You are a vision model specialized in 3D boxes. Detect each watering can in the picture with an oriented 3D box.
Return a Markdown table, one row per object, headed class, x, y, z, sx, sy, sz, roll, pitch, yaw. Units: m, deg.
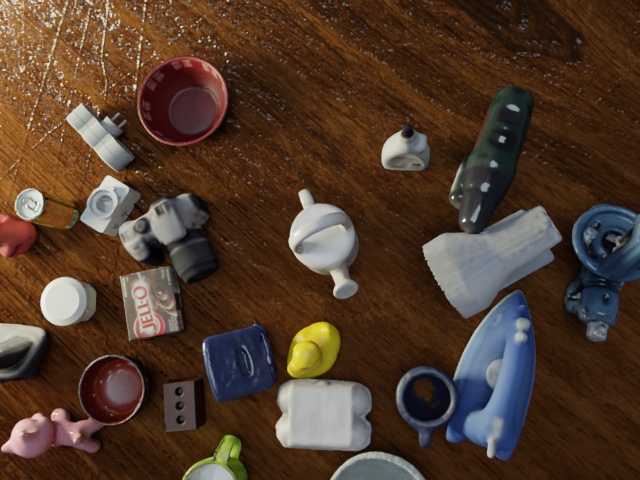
| class | x | y | z | sx | sy | sz | roll | pitch | yaw |
| --- | --- | --- | --- | --- | --- | --- | --- | --- | --- |
| watering can | 0.010 | 0.002 | 0.870 | 0.172 | 0.194 | 0.101 | 44 | 89 | 10 |

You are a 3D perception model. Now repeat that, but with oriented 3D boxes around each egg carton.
| class | x | y | z | sx | sy | sz | roll | pitch | yaw |
| --- | --- | --- | --- | --- | --- | --- | --- | --- | --- |
| egg carton | 0.006 | 0.273 | 0.897 | 0.150 | 0.069 | 0.107 | -1 | 82 | 6 |

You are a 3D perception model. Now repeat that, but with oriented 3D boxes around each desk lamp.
| class | x | y | z | sx | sy | sz | roll | pitch | yaw |
| --- | --- | --- | --- | --- | --- | --- | --- | --- | --- |
| desk lamp | 0.252 | 0.021 | 0.832 | 0.203 | 0.213 | 0.118 | -30 | 80 | 1 |

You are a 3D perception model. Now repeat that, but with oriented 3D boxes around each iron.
| class | x | y | z | sx | sy | sz | roll | pitch | yaw |
| --- | --- | --- | --- | --- | --- | --- | --- | --- | --- |
| iron | 0.271 | 0.193 | 0.844 | 0.118 | 0.141 | 0.258 | 16 | 84 | 8 |

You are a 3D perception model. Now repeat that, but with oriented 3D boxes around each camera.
| class | x | y | z | sx | sy | sz | roll | pitch | yaw |
| --- | --- | --- | --- | --- | --- | --- | --- | --- | --- |
| camera | -0.240 | 0.007 | 0.943 | 0.143 | 0.101 | 0.137 | -29 | 80 | 1 |

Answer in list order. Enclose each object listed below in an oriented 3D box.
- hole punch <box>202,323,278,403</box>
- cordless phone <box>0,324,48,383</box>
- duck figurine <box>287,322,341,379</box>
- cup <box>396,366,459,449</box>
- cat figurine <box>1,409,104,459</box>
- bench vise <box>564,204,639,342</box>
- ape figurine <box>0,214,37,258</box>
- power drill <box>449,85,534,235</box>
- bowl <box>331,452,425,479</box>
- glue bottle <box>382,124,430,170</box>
| class | x | y | z | sx | sy | sz | roll | pitch | yaw |
| --- | --- | --- | --- | --- | --- | --- | --- | --- | --- |
| hole punch | -0.126 | 0.193 | 0.911 | 0.101 | 0.091 | 0.108 | -17 | 81 | 4 |
| cordless phone | -0.542 | 0.181 | 0.908 | 0.147 | 0.185 | 0.094 | 1 | 82 | 6 |
| duck figurine | -0.013 | 0.177 | 0.904 | 0.077 | 0.086 | 0.104 | 41 | 88 | 10 |
| cup | 0.160 | 0.249 | 0.871 | 0.091 | 0.095 | 0.118 | 2 | 82 | 6 |
| cat figurine | -0.428 | 0.313 | 0.912 | 0.127 | 0.118 | 0.067 | 3 | 82 | 7 |
| bench vise | 0.429 | 0.038 | 0.809 | 0.121 | 0.220 | 0.207 | -5 | 82 | 6 |
| ape figurine | -0.539 | -0.010 | 0.981 | 0.076 | 0.092 | 0.078 | -1 | 82 | 6 |
| power drill | 0.248 | -0.101 | 0.852 | 0.075 | 0.208 | 0.230 | 19 | 85 | 9 |
| bowl | 0.090 | 0.402 | 0.868 | 0.167 | 0.075 | 0.167 | -1 | 82 | 6 |
| glue bottle | 0.135 | -0.146 | 0.888 | 0.078 | 0.173 | 0.037 | 4 | 83 | 7 |
